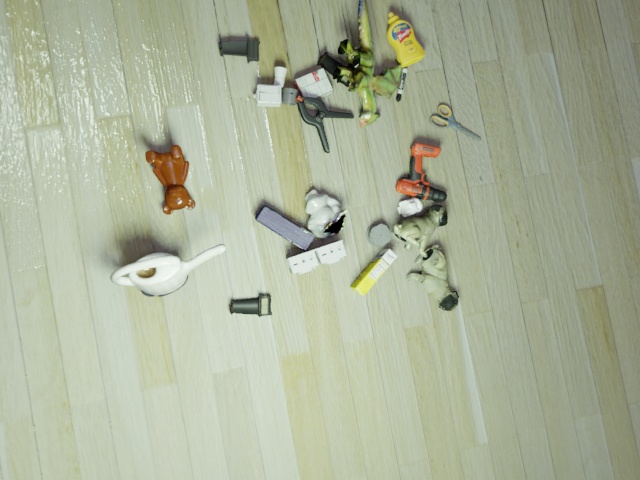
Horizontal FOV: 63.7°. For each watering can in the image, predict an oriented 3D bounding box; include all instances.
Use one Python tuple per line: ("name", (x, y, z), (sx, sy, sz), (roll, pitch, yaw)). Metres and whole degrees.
("watering can", (-0.451, 0.092, 1.578), (0.348, 0.105, 0.220), (-12, -18, -9))

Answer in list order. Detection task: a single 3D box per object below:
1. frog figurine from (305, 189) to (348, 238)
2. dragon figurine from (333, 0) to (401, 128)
("frog figurine", (0.005, -0.087, 1.728), (0.161, 0.138, 0.121), (38, -4, 31))
("dragon figurine", (0.183, -0.590, 1.761), (0.242, 0.409, 0.123), (11, 6, -38))
